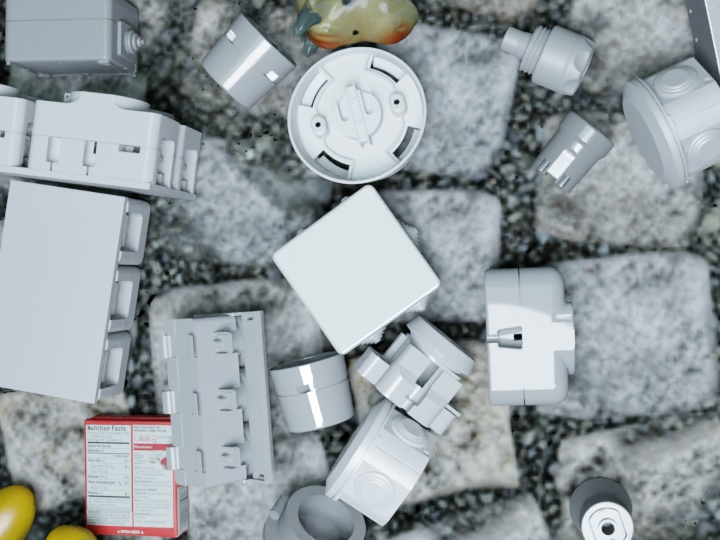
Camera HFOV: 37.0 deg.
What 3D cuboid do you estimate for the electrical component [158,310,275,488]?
[{"bbox_3d":[-0.104,0.093,0.777,0.079,0.063,0.121,-5,88,49],"label":"electrical component"}]

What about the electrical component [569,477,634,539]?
[{"bbox_3d":[0.169,0.171,0.743,0.044,0.065,0.044,0,90,8],"label":"electrical component"}]

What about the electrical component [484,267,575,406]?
[{"bbox_3d":[0.119,0.046,0.756,0.059,0.054,0.095,-2,89,8],"label":"electrical component"}]

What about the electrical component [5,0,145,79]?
[{"bbox_3d":[-0.207,-0.178,0.801,0.096,0.062,0.061,1,90,8],"label":"electrical component"}]

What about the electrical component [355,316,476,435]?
[{"bbox_3d":[0.045,0.070,0.764,0.078,0.058,0.057,38,93,-12],"label":"electrical component"}]

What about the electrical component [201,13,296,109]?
[{"bbox_3d":[-0.083,-0.152,0.787,0.047,0.055,0.055,-45,84,9],"label":"electrical component"}]

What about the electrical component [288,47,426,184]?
[{"bbox_3d":[0.000,-0.108,0.769,0.099,0.064,0.099,0,90,8],"label":"electrical component"}]

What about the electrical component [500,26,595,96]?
[{"bbox_3d":[0.131,-0.153,0.761,0.062,0.043,0.043,24,93,9],"label":"electrical component"}]

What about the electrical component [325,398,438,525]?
[{"bbox_3d":[0.014,0.135,0.759,0.051,0.080,0.080,33,94,2],"label":"electrical component"}]

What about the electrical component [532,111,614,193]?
[{"bbox_3d":[0.150,-0.083,0.761,0.040,0.040,0.046,40,101,7],"label":"electrical component"}]

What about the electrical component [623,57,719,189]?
[{"bbox_3d":[0.216,-0.100,0.730,0.051,0.080,0.080,-25,86,5],"label":"electrical component"}]

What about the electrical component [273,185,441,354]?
[{"bbox_3d":[0.000,0.000,0.776,0.100,0.048,0.099,-36,85,6],"label":"electrical component"}]

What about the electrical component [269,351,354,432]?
[{"bbox_3d":[-0.033,0.088,0.779,0.055,0.055,0.047,-14,92,8],"label":"electrical component"}]

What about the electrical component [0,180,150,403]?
[{"bbox_3d":[-0.216,0.015,0.801,0.089,0.062,0.150,9,91,8],"label":"electrical component"}]

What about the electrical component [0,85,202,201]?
[{"bbox_3d":[-0.220,-0.095,0.780,0.186,0.105,0.060,7,91,8],"label":"electrical component"}]
